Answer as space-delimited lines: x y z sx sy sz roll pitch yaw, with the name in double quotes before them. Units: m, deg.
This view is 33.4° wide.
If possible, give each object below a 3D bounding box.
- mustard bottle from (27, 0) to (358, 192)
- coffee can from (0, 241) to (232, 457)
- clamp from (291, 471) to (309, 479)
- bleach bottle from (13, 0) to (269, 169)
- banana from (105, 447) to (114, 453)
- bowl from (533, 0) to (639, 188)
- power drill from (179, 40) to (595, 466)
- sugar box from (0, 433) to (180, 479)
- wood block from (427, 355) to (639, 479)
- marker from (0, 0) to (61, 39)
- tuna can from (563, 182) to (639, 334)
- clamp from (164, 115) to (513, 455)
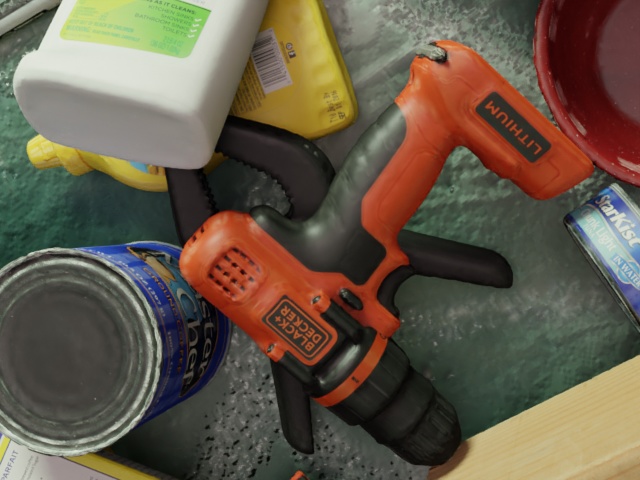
"mustard bottle" -0.081 -0.081 0.617 0.192 0.058 0.096 -19 94 9
"coffee can" -0.114 0.053 0.584 0.103 0.140 0.103 0 91 9
"clamp" 0.040 0.203 0.596 0.039 0.120 0.172 -37 62 -16
"bleach bottle" -0.070 -0.162 0.567 0.102 0.068 0.250 12 64 6
"banana" -0.181 0.079 0.635 0.037 0.069 0.198 -41 84 -5
"bowl" 0.195 -0.103 0.571 0.162 0.055 0.162 0 91 10
"power drill" 0.050 0.007 0.552 0.184 0.057 0.187 41 93 -15
"sugar box" -0.160 0.148 0.578 0.176 0.048 0.093 21 82 5
"wood block" 0.157 0.122 0.528 0.206 0.090 0.090 -33 100 26
"marker" -0.210 -0.127 0.658 0.121 0.020 0.020 -28 87 9
"tuna can" 0.165 0.014 0.563 0.034 0.086 0.086 -35 86 9
"clamp" -0.004 0.001 0.594 0.164 0.036 0.210 -35 105 5
